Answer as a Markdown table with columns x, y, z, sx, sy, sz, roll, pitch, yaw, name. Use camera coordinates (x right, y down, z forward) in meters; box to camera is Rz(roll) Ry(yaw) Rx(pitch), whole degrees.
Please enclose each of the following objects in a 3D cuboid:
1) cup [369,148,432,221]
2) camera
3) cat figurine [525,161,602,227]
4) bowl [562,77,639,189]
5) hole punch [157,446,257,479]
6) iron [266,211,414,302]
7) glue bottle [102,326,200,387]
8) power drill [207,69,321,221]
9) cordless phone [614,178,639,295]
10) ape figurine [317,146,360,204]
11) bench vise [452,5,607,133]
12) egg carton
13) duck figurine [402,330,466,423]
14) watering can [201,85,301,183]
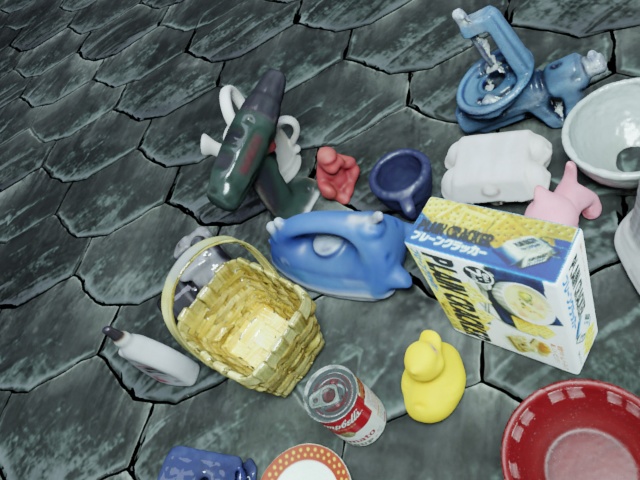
| x | y | z | sx | sy | sz | roll | pitch | yaw | name |
| --- | --- | --- | --- | --- | --- | --- | --- | --- | --- |
| 0.130 | -0.062 | 0.831 | 0.091 | 0.095 | 0.117 | -21 | 49 | 15 | cup |
| -0.204 | 0.062 | 0.926 | 0.137 | 0.101 | 0.142 | -41 | 47 | -3 | camera |
| 0.292 | -0.037 | 0.704 | 0.067 | 0.118 | 0.128 | 17 | 66 | 37 | cat figurine |
| 0.402 | -0.124 | 0.735 | 0.167 | 0.075 | 0.167 | -15 | 51 | 20 | bowl |
| -0.143 | 0.315 | 0.709 | 0.100 | 0.091 | 0.108 | -7 | 54 | 26 | hole punch |
| 0.008 | 0.003 | 0.821 | 0.257 | 0.142 | 0.119 | 0 | 57 | 30 | iron |
| -0.252 | 0.165 | 0.827 | 0.078 | 0.174 | 0.037 | -5 | 55 | 27 | glue bottle |
| -0.080 | -0.123 | 0.919 | 0.075 | 0.209 | 0.230 | 13 | 64 | 36 | power drill |
| 0.369 | -0.009 | 0.592 | 0.094 | 0.186 | 0.147 | -23 | 48 | 13 | cordless phone |
| 0.022 | -0.114 | 0.933 | 0.078 | 0.092 | 0.076 | -36 | 47 | 2 | ape figurine |
| 0.276 | -0.252 | 0.803 | 0.207 | 0.220 | 0.121 | -20 | 49 | 16 | bench vise |
| 0.247 | -0.097 | 0.807 | 0.149 | 0.070 | 0.107 | -2 | 56 | 29 | egg carton |
| 0.125 | 0.157 | 0.676 | 0.077 | 0.086 | 0.104 | 3 | 59 | 32 | duck figurine |
| -0.125 | -0.180 | 0.997 | 0.173 | 0.195 | 0.100 | -33 | 47 | 4 | watering can |
